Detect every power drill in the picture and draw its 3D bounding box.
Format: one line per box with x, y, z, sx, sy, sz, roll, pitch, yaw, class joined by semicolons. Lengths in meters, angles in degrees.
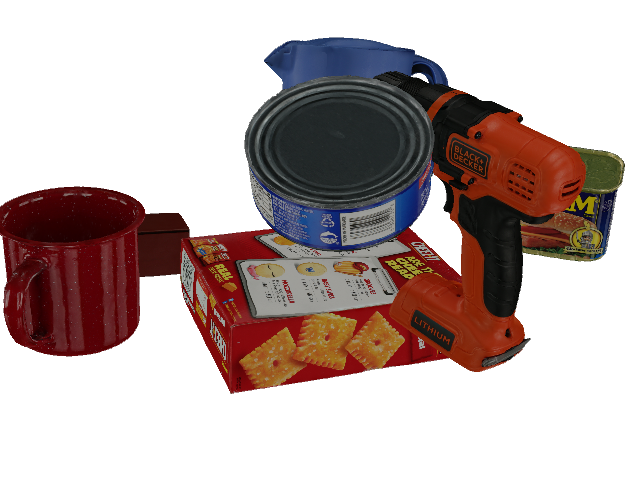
0.094;-0.015;0.760;0.057;0.188;0.185;-22;40;-33;power drill

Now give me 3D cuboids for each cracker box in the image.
0.001;0.050;0.921;0.213;0.072;0.164;-6;27;-20;cracker box

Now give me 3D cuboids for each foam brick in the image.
-0.181;0.004;1.125;0.078;0.051;0.053;-4;23;-17;foam brick

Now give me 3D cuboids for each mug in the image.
-0.160;0.025;0.666;0.093;0.081;0.117;8;25;13;mug

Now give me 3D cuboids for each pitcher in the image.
0.031;-0.083;1.087;0.149;0.243;0.144;12;15;32;pitcher

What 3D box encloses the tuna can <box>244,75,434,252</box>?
0.009;-0.036;0.492;0.086;0.086;0.034;0;-41;4;tuna can

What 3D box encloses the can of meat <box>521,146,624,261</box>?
0.205;-0.033;0.926;0.102;0.084;0.057;10;41;14;can of meat
